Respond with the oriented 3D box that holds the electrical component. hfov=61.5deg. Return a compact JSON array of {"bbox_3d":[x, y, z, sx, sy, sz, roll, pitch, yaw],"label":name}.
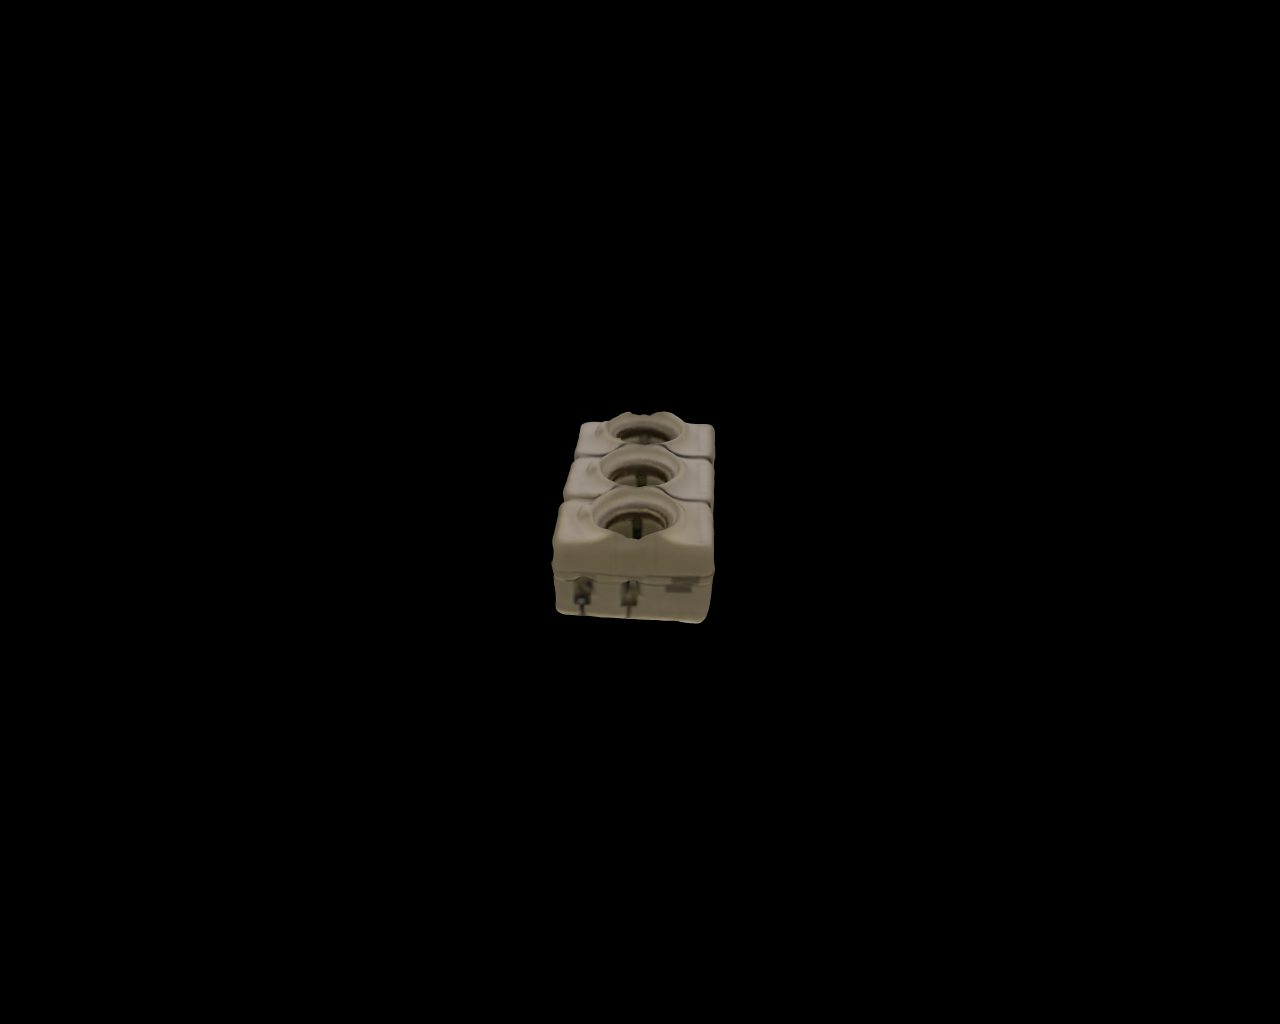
[{"bbox_3d":[0.001,-0.003,0.650,0.089,0.061,0.150,2,31,3],"label":"electrical component"}]
